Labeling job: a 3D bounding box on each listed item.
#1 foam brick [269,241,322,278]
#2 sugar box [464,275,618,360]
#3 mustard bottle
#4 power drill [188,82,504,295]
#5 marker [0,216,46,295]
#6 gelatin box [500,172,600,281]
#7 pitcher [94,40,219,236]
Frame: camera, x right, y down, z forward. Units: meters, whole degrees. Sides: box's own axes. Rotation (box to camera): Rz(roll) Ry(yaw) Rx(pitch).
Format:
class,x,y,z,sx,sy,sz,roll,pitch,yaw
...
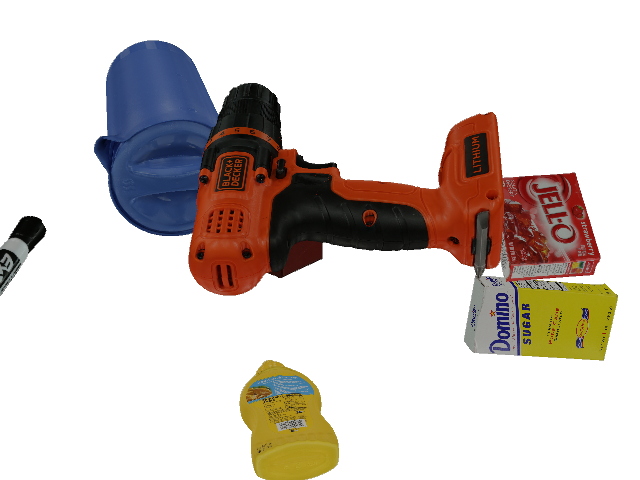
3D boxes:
class,x,y,z,sx,sy,sz,roll,pitch,yaw
foam brick,-0.034,-0.017,0.924,0.051,0.078,0.053,-23,32,-38
sugar box,0.275,0.098,1.338,0.176,0.093,0.048,3,18,-11
mustard bottle,-0.044,0.199,1.248,0.096,0.058,0.192,-8,29,-10
power drill,0.017,-0.040,0.665,0.187,0.057,0.184,-2,43,6
marker,-0.201,0.023,0.659,0.020,0.020,0.121,0,36,16
gelatin box,0.179,-0.012,0.866,0.073,0.089,0.030,-4,-35,-3
pitcher,-0.159,-0.118,1.151,0.145,0.149,0.243,-22,36,0
